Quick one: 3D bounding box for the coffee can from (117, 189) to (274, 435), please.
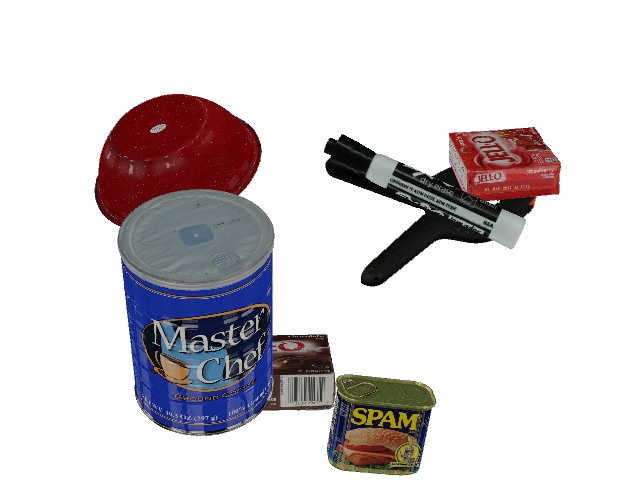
[{"bbox_3d":[-0.083,0.050,0.741,0.103,0.140,0.103,1,38,-1],"label":"coffee can"}]

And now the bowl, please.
[{"bbox_3d":[-0.138,-0.083,0.967,0.162,0.162,0.055,0,-43,19],"label":"bowl"}]

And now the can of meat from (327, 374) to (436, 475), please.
[{"bbox_3d":[0.060,0.191,1.098,0.102,0.084,0.057,7,18,-7],"label":"can of meat"}]

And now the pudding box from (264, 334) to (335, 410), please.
[{"bbox_3d":[-0.046,0.115,0.940,0.113,0.039,0.090,1,18,-4],"label":"pudding box"}]

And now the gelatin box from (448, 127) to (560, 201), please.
[{"bbox_3d":[0.145,-0.062,0.853,0.073,0.030,0.089,-4,25,-1],"label":"gelatin box"}]

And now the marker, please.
[{"bbox_3d":[0.058,-0.029,0.607,0.121,0.020,0.020,25,3,6],"label":"marker"}]

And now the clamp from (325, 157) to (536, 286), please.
[{"bbox_3d":[0.116,-0.025,1.057,0.210,0.164,0.036,-2,-40,-6],"label":"clamp"}]
